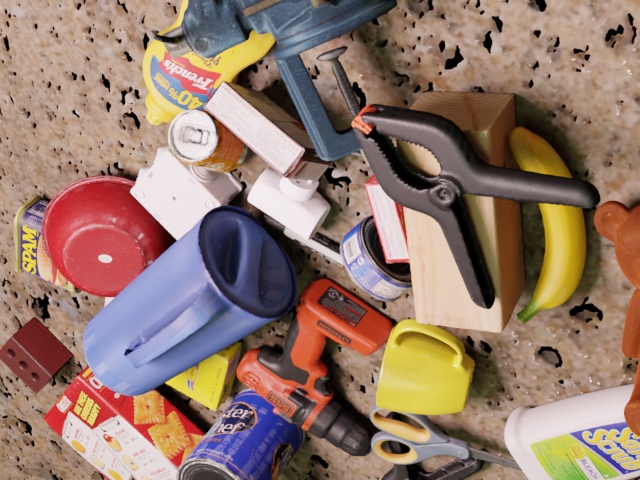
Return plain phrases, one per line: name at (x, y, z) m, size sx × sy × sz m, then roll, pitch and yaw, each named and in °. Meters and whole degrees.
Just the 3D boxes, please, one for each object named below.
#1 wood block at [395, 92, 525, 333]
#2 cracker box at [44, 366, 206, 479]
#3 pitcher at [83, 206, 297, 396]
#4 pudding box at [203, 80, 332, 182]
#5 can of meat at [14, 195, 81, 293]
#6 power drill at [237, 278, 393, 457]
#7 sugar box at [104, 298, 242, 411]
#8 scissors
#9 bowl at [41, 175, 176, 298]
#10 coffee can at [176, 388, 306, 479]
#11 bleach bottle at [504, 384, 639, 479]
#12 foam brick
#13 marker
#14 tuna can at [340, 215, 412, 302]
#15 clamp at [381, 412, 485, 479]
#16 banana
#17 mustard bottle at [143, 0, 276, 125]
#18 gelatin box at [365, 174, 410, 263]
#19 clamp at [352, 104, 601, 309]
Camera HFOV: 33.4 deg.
wood block at (0.136, -0.027, 1.005) m, size 0.090 × 0.090 × 0.206 m, roll 5°, pitch 120°, yaw 25°
cracker box at (-0.239, 0.257, 1.386) m, size 0.213 × 0.072 × 0.164 m, roll 44°, pitch 139°, yaw -2°
pitcher at (-0.154, 0.081, 1.155) m, size 0.243 × 0.149 × 0.145 m, roll -36°, pitch 55°, yaw 34°
pudding box at (-0.048, -0.105, 1.042) m, size 0.113 × 0.090 × 0.039 m, roll 40°, pitch 105°, yaw 16°
can of meat at (-0.319, 0.007, 1.296) m, size 0.084 × 0.057 × 0.102 m, roll 21°, pitch 126°, yaw 13°
power drill at (0.009, 0.147, 1.201) m, size 0.184 × 0.057 × 0.188 m, roll 33°, pitch 129°, yaw 5°
sugar box at (-0.185, 0.128, 1.303) m, size 0.176 × 0.048 × 0.093 m, roll 25°, pitch 128°, yaw 11°
scissors at (0.142, 0.239, 1.178) m, size 0.202 × 0.016 × 0.096 m, roll 27°, pitch 131°, yaw 0°
bowl at (-0.242, 0.009, 1.216) m, size 0.162 × 0.055 × 0.162 m, roll 0°, pitch 120°, yaw 0°
coffee can at (-0.092, 0.257, 1.271) m, size 0.103 × 0.140 × 0.103 m, roll 14°, pitch 124°, yaw 21°
bleach bottle at (0.314, 0.181, 1.056) m, size 0.251 × 0.068 × 0.102 m, roll -28°, pitch 104°, yaw 35°
foam brick at (-0.380, 0.153, 1.420) m, size 0.078 × 0.051 × 0.053 m, roll 45°, pitch 129°, yaw -3°
marker at (-0.008, 0.001, 1.146) m, size 0.121 × 0.020 × 0.020 m, roll 29°, pitch 128°, yaw 10°
tuna can at (0.064, 0.017, 1.074) m, size 0.086 × 0.086 × 0.034 m, roll 45°, pitch 128°, yaw -3°
clamp at (0.122, 0.283, 1.238) m, size 0.120 × 0.039 × 0.171 m, roll 20°, pitch 125°, yaw 21°
banana at (0.214, -0.015, 0.990) m, size 0.037 × 0.069 × 0.198 m, roll 34°, pitch 137°, yaw 59°
mustard bottle at (-0.124, -0.179, 1.072) m, size 0.096 × 0.058 × 0.192 m, roll 36°, pitch 131°, yaw -13°
gelatin box at (0.080, -0.032, 1.042) m, size 0.030 × 0.073 × 0.089 m, roll -5°, pitch 116°, yaw 30°
clamp at (0.113, -0.038, 0.927) m, size 0.210 × 0.036 × 0.165 m, roll 33°, pitch 129°, yaw 5°
